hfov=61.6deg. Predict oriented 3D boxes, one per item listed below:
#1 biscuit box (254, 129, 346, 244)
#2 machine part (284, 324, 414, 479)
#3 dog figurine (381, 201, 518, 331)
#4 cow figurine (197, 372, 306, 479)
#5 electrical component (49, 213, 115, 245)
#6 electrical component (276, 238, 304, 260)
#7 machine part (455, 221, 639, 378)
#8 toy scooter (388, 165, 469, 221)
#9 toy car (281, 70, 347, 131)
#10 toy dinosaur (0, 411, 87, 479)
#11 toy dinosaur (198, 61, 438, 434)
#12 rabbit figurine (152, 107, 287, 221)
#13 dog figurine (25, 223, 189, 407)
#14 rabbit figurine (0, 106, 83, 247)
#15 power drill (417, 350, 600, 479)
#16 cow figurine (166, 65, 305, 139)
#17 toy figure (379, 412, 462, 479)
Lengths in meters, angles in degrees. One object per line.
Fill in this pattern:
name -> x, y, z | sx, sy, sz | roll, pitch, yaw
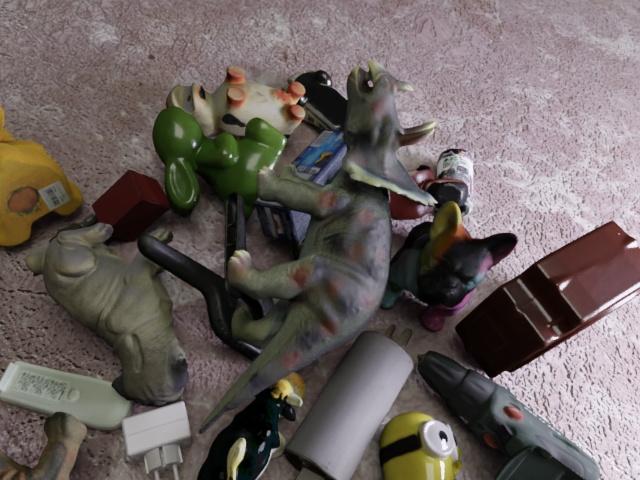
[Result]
biscuit box -> -0.010, -0.082, 0.758 | 0.059, 0.062, 0.203 | 12, 44, 28
machine part -> 0.035, 0.190, 0.612 | 0.079, 0.079, 0.243 | 33, 60, 10
dog figurine -> 0.161, 0.016, 0.661 | 0.108, 0.219, 0.191 | 32, 59, 6
cow figurine -> -0.069, 0.201, 0.574 | 0.068, 0.098, 0.167 | 24, 57, 12
electrical component -> -0.315, 0.008, 0.693 | 0.063, 0.021, 0.094 | 36, 60, 13
electrical component -> -0.001, -0.003, 0.748 | 0.102, 0.045, 0.078 | -25, 38, -26
machine part -> 0.283, 0.078, 0.653 | 0.201, 0.201, 0.087 | -24, 68, -23
toy scooter -> 0.115, -0.072, 0.770 | 0.184, 0.075, 0.135 | -1, 16, 9
toy car -> 0.021, -0.203, 0.869 | 0.073, 0.056, 0.202 | -38, 70, -21
toy dinosaur -> -0.202, 0.316, 0.465 | 0.471, 0.105, 0.198 | 42, 56, 3
toy dinosaur -> 0.013, 0.022, 0.580 | 0.192, 0.131, 0.404 | 11, 80, 14
rabbit figurine -> -0.156, -0.106, 0.742 | 0.170, 0.121, 0.159 | 27, 78, -10
dog figurine -> -0.237, 0.091, 0.599 | 0.172, 0.121, 0.190 | -3, 61, -11
rabbit figurine -> -0.414, -0.097, 0.681 | 0.122, 0.162, 0.173 | -40, 54, -16
power drill -> 0.201, 0.217, 0.569 | 0.232, 0.207, 0.086 | 36, 92, 4
cow figurine -> -0.131, -0.191, 0.807 | 0.195, 0.127, 0.085 | 6, 57, -24
toy figure -> 0.106, 0.275, 0.569 | 0.089, 0.082, 0.180 | -4, 63, 16
